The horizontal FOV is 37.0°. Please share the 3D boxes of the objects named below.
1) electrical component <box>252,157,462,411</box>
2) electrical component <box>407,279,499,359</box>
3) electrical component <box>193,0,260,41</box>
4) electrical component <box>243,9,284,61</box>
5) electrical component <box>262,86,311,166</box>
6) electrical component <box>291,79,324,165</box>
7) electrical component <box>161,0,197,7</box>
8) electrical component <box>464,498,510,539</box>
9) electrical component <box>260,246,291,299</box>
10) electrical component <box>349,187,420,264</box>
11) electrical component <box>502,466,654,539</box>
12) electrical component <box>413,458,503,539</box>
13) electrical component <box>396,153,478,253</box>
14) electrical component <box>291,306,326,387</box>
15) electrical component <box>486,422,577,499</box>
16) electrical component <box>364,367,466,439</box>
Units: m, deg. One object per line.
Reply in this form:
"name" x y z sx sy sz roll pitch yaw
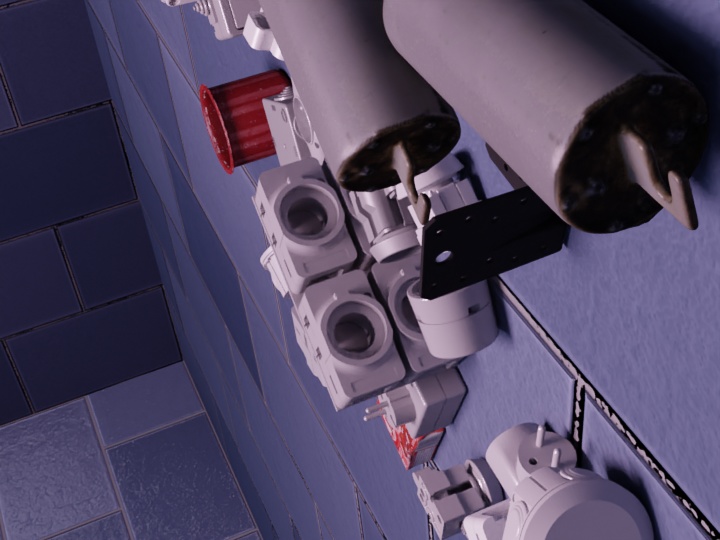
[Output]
"electrical component" 0.000 0.000 0.834 0.060 0.105 0.186 118 131 -71
"electrical component" 0.065 0.029 0.737 0.055 0.055 0.047 32 142 68
"electrical component" -0.090 -0.228 0.886 0.061 0.096 0.061 -154 46 -70
"electrical component" -0.043 -0.196 0.814 0.058 0.078 0.057 60 141 36
"electrical component" -0.046 -0.117 0.965 0.100 0.048 0.099 -147 40 -67
"electrical component" -0.022 -0.125 0.872 0.079 0.044 0.077 -145 38 -67
"electrical component" -0.125 -0.287 0.918 0.108 0.109 0.056 107 144 -67
"electrical component" 0.118 0.217 0.791 0.056 0.050 0.089 139 112 -75
"electrical component" -0.055 -0.009 1.077 0.051 0.080 0.080 61 164 14
"electrical component" 0.029 -0.040 0.775 0.078 0.058 0.057 135 117 -73
"electrical component" 0.126 0.156 0.630 0.051 0.080 0.080 -151 44 -77
"electrical component" 0.082 0.181 0.867 0.048 0.055 0.066 90 156 -54
"electrical component" 0.054 -0.043 0.705 0.055 0.048 0.066 64 166 -3
"electrical component" -0.034 0.079 1.170 0.089 0.050 0.055 -126 22 -48
"electrical component" 0.119 0.130 0.691 0.079 0.043 0.077 87 159 -47
"electrical component" 0.039 0.107 0.888 0.083 0.076 0.047 100 148 -62
